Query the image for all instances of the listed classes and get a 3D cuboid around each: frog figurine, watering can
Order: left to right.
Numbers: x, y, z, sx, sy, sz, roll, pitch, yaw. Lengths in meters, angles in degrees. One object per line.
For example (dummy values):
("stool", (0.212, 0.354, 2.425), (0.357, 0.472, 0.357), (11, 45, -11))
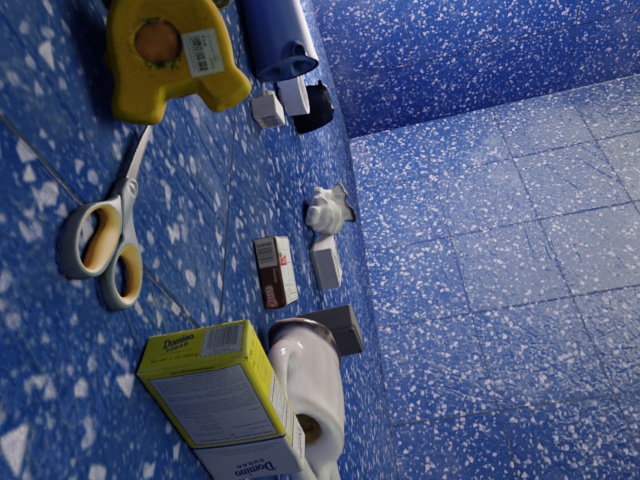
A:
("watering can", (-0.009, 0.258, 0.720), (0.230, 0.104, 0.340), (-90, 164, -55))
("frog figurine", (0.004, -0.068, 1.344), (0.162, 0.123, 0.135), (-33, 126, -42))
